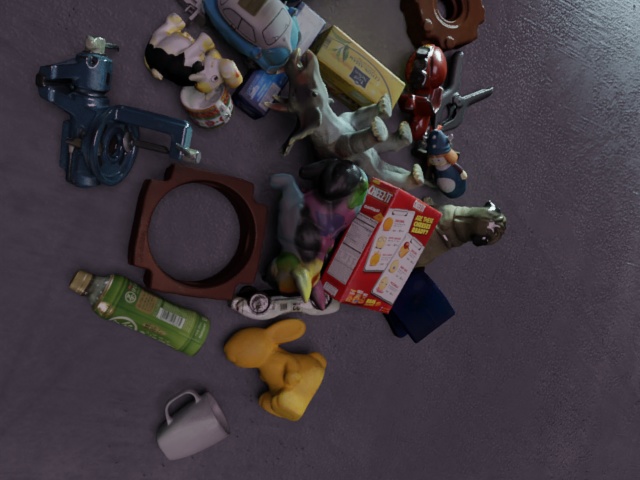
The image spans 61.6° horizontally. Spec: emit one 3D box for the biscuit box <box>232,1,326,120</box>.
[{"bbox_3d":[-0.073,-0.303,0.917,0.059,0.063,0.202,36,81,-23],"label":"biscuit box"}]

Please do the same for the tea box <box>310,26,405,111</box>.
[{"bbox_3d":[0.054,-0.292,0.956,0.169,0.098,0.068,33,82,-25],"label":"tea box"}]

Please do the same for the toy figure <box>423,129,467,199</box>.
[{"bbox_3d":[0.239,-0.143,1.024,0.064,0.058,0.154,-21,134,17],"label":"toy figure"}]

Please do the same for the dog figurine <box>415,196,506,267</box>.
[{"bbox_3d":[0.235,-0.004,1.010,0.121,0.191,0.172,42,79,-21],"label":"dog figurine"}]

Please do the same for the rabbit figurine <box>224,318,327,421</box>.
[{"bbox_3d":[-0.079,0.208,0.934,0.173,0.122,0.162,34,78,-4],"label":"rabbit figurine"}]

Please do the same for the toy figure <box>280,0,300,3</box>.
[{"bbox_3d":[-0.018,-0.458,0.920,0.180,0.089,0.082,-25,118,-11],"label":"toy figure"}]

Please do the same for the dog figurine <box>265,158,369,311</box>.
[{"bbox_3d":[-0.002,-0.003,0.861,0.192,0.108,0.219,-13,71,17],"label":"dog figurine"}]

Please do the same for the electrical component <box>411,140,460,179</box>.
[{"bbox_3d":[0.233,-0.165,1.078,0.102,0.045,0.078,-8,126,-20],"label":"electrical component"}]

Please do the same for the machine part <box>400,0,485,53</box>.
[{"bbox_3d":[0.242,-0.452,1.049,0.179,0.056,0.179,-2,94,-25],"label":"machine part"}]

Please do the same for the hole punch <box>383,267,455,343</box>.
[{"bbox_3d":[0.187,0.129,1.058,0.142,0.092,0.115,-33,103,-14],"label":"hole punch"}]

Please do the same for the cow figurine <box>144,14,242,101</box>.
[{"bbox_3d":[-0.198,-0.266,0.819,0.098,0.167,0.068,-46,154,-8],"label":"cow figurine"}]

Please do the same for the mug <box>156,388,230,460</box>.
[{"bbox_3d":[-0.221,0.308,0.894,0.107,0.081,0.109,-32,112,-9],"label":"mug"}]

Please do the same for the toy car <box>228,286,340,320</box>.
[{"bbox_3d":[-0.062,0.109,0.950,0.202,0.074,0.056,-2,95,-24],"label":"toy car"}]

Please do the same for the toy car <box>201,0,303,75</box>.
[{"bbox_3d":[-0.099,-0.343,0.823,0.161,0.103,0.109,40,79,-11],"label":"toy car"}]

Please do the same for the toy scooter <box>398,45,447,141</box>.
[{"bbox_3d":[0.187,-0.280,0.999,0.135,0.075,0.183,-5,103,-67],"label":"toy scooter"}]

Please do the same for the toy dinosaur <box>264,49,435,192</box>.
[{"bbox_3d":[0.060,-0.150,0.945,0.404,0.192,0.131,42,45,-51],"label":"toy dinosaur"}]

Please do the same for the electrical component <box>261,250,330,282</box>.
[{"bbox_3d":[-0.047,0.041,0.953,0.119,0.075,0.047,-9,97,-20],"label":"electrical component"}]

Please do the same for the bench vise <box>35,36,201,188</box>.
[{"bbox_3d":[-0.284,-0.171,0.780,0.241,0.129,0.223,16,96,8],"label":"bench vise"}]

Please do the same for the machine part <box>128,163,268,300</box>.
[{"bbox_3d":[-0.197,-0.011,0.869,0.201,0.087,0.201,11,89,-26],"label":"machine part"}]
